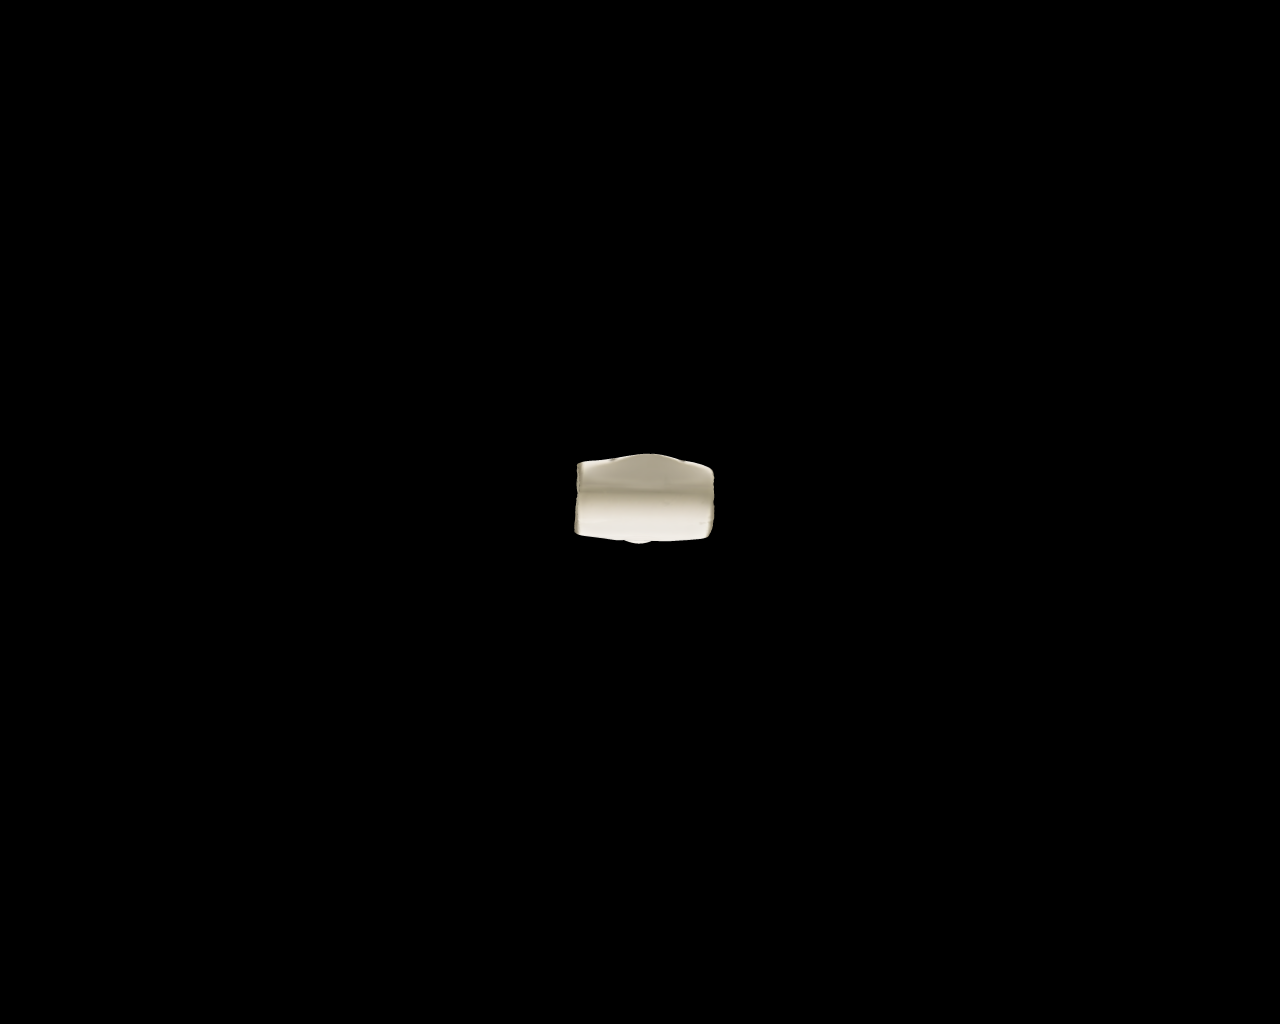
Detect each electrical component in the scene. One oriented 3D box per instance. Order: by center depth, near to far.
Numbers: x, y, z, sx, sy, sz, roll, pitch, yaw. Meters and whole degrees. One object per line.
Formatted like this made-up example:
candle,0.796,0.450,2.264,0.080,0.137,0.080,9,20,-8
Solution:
electrical component,0.001,-0.003,0.650,0.077,0.043,0.079,1,-15,-5
